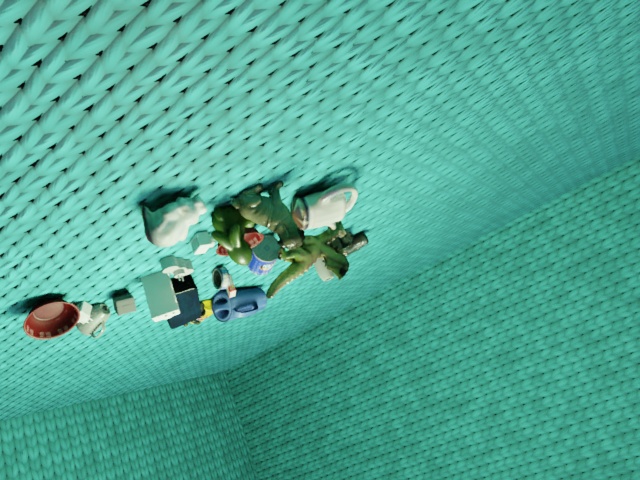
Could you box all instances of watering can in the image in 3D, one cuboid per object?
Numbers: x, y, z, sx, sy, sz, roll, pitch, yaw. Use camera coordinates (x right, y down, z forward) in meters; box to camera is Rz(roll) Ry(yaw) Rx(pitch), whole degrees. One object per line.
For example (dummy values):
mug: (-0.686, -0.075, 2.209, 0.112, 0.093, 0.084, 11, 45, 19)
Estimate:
watering can: (0.005, -0.086, 1.700, 0.225, 0.105, 0.341, -15, 160, -19)

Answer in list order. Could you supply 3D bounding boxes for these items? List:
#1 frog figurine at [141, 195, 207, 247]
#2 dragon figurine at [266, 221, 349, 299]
frog figurine: (-0.370, -0.048, 1.333, 0.159, 0.125, 0.134, -9, 140, -6)
dragon figurine: (-0.015, 0.069, 1.826, 0.243, 0.420, 0.119, 14, 144, 9)
